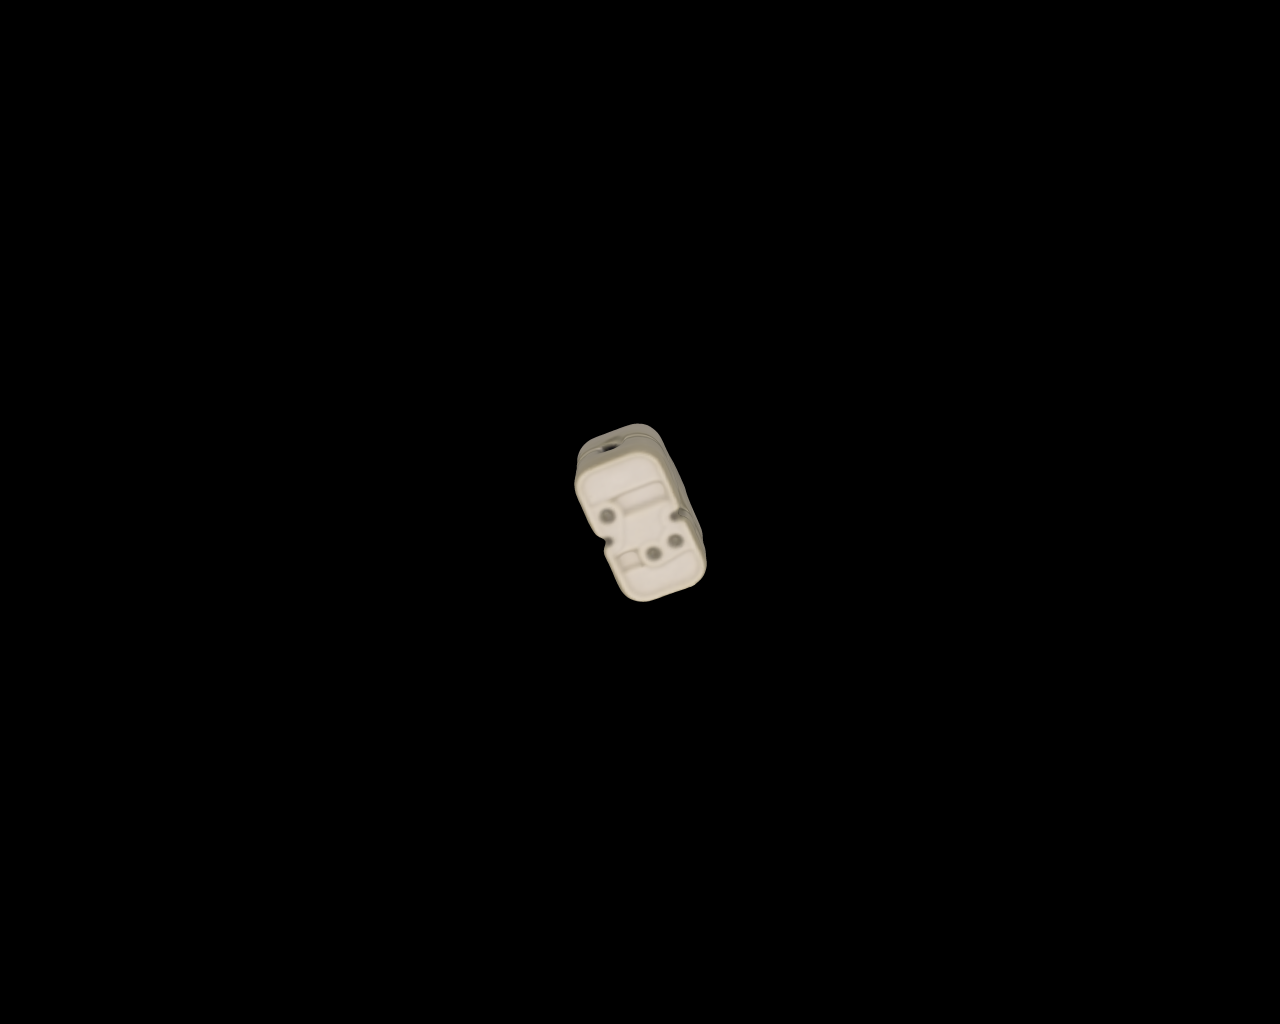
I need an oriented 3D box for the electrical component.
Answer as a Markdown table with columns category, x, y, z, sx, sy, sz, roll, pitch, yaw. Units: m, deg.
| category | x | y | z | sx | sy | sz | roll | pitch | yaw |
| --- | --- | --- | --- | --- | --- | --- | --- | --- | --- |
| electrical component | 0.001 | -0.003 | 0.650 | 0.054 | 0.095 | 0.059 | -20 | 24 | 9 |
